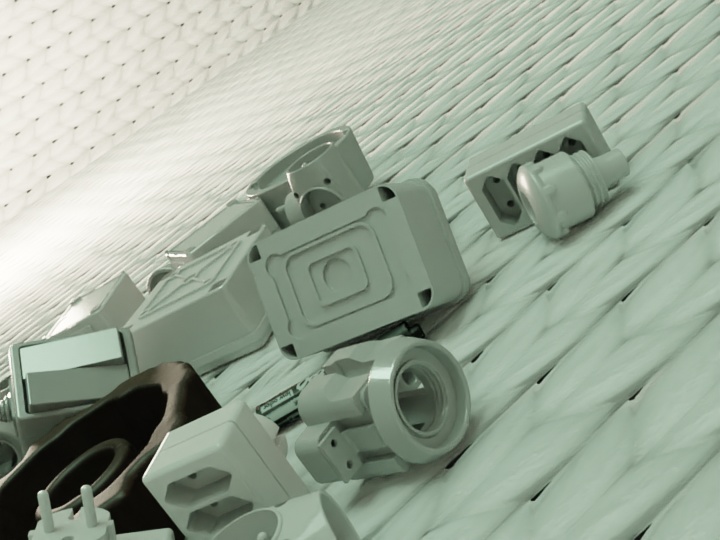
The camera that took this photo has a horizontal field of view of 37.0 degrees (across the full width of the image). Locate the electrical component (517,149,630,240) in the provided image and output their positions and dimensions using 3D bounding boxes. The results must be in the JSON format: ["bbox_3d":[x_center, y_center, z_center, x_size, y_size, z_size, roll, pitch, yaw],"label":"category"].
[{"bbox_3d":[0.126,-0.050,0.628,0.062,0.048,0.048,-26,17,0],"label":"electrical component"}]

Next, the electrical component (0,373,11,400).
[{"bbox_3d":[-0.265,0.110,0.861,0.048,0.055,0.066,-13,26,48],"label":"electrical component"}]

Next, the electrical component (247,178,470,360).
[{"bbox_3d":[0.000,0.000,0.641,0.113,0.078,0.057,-23,-6,29],"label":"electrical component"}]

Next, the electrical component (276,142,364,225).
[{"bbox_3d":[-0.033,-0.051,0.851,0.079,0.077,0.044,-21,22,36],"label":"electrical component"}]

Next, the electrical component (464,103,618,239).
[{"bbox_3d":[0.117,-0.070,0.690,0.083,0.047,0.075,-26,19,22],"label":"electrical component"}]

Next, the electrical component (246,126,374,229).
[{"bbox_3d":[-0.039,-0.072,0.943,0.108,0.060,0.108,-30,18,11],"label":"electrical component"}]

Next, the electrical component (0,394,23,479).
[{"bbox_3d":[-0.270,0.133,0.800,0.078,0.058,0.057,-53,21,1],"label":"electrical component"}]

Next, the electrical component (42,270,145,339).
[{"bbox_3d":[-0.220,0.055,0.919,0.062,0.061,0.096,-28,18,15],"label":"electrical component"}]

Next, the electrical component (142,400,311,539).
[{"bbox_3d":[-0.057,0.095,0.521,0.047,0.065,0.076,-26,19,21],"label":"electrical component"}]

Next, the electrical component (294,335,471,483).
[{"bbox_3d":[0.013,0.063,0.500,0.057,0.058,0.078,-19,21,46],"label":"electrical component"}]

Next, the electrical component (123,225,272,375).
[{"bbox_3d":[-0.113,0.028,0.814,0.109,0.056,0.108,-25,19,24],"label":"electrical component"}]

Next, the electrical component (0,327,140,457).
[{"bbox_3d":[-0.194,0.081,0.713,0.096,0.061,0.061,-8,53,-16],"label":"electrical component"}]

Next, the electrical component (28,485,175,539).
[{"bbox_3d":[-0.127,0.131,0.481,0.083,0.075,0.047,-6,17,-5],"label":"electrical component"}]

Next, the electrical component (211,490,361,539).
[{"bbox_3d":[-0.036,0.132,0.419,0.077,0.044,0.079,-32,18,4],"label":"electrical component"}]

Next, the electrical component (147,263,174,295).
[{"bbox_3d":[-0.163,0.007,0.987,0.044,0.044,0.065,-26,14,22],"label":"electrical component"}]

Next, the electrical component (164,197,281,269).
[{"bbox_3d":[-0.114,-0.010,0.910,0.096,0.061,0.062,-40,19,-21],"label":"electrical component"}]
